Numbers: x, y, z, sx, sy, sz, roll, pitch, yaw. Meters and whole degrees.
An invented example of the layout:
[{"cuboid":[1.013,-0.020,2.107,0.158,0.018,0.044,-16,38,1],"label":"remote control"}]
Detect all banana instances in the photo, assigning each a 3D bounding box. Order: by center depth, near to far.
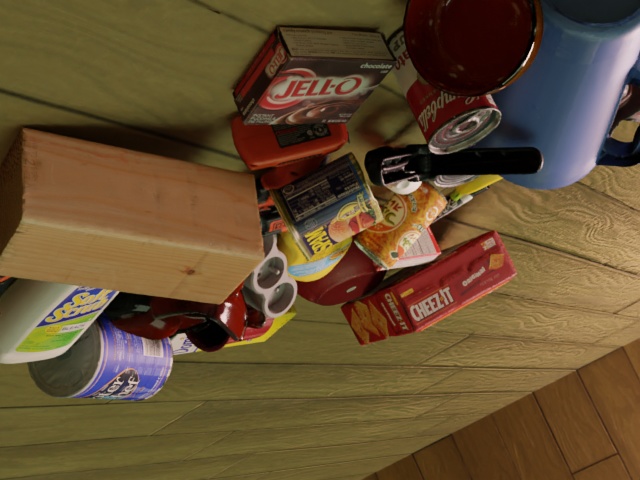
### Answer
[{"cuboid":[0.237,-0.103,1.255,0.198,0.037,0.069,-25,178,10],"label":"banana"}]

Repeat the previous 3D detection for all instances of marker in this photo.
[{"cuboid":[0.161,-0.044,1.339,0.121,0.020,0.020,-32,158,23],"label":"marker"}]

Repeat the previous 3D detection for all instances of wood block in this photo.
[{"cuboid":[-0.161,-0.015,0.892,0.205,0.090,0.091,10,144,-30],"label":"wood block"}]

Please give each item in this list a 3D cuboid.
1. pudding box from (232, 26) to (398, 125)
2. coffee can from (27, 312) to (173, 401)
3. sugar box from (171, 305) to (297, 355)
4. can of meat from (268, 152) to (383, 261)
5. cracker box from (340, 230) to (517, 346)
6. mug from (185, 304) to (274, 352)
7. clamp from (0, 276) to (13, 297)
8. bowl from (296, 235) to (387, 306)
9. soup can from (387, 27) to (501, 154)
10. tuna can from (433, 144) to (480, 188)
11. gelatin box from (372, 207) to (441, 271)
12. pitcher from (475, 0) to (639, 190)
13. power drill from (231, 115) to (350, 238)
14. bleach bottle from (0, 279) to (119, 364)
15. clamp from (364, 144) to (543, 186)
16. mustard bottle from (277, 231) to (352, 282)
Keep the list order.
[{"cuboid":[-0.005,-0.137,0.899,0.113,0.039,0.090,-7,155,-36],"label":"pudding box"},{"cuboid":[-0.249,0.131,1.221,0.103,0.103,0.140,-30,159,19],"label":"coffee can"},{"cuboid":[-0.127,0.106,1.371,0.175,0.048,0.093,-8,155,-39],"label":"sugar box"},{"cuboid":[0.008,-0.031,0.991,0.084,0.057,0.102,-27,162,1],"label":"can of meat"},{"cuboid":[0.138,0.068,1.404,0.164,0.072,0.214,-28,180,-19],"label":"cracker box"},{"cuboid":[-0.098,0.081,1.263,0.117,0.093,0.081,-4,-178,40],"label":"mug"},{"cuboid":[-0.370,0.060,1.008,0.172,0.039,0.120,-35,162,14],"label":"clamp"},{"cuboid":[0.030,0.039,1.357,0.162,0.055,0.162,-20,160,-8],"label":"bowl"},{"cuboid":[0.105,-0.135,0.928,0.068,0.102,0.068,-20,160,-8],"label":"soup can"},{"cuboid":[0.159,-0.095,1.188,0.086,0.034,0.086,-20,160,-8],"label":"tuna can"},{"cuboid":[0.093,-0.004,1.288,0.089,0.073,0.030,-8,156,-36],"label":"gelatin box"},{"cuboid":[0.230,-0.154,0.968,0.149,0.145,0.243,-17,156,-8],"label":"pitcher"},{"cuboid":[-0.055,-0.058,1.023,0.184,0.057,0.188,-18,162,-17],"label":"power drill"},{"cuboid":[-0.238,0.033,1.048,0.102,0.068,0.251,-2,149,-46],"label":"bleach bottle"},{"cuboid":[0.110,-0.075,1.032,0.164,0.036,0.210,-3,-173,-8],"label":"clamp"},{"cuboid":[-0.008,0.001,1.214,0.096,0.058,0.192,-23,160,-17],"label":"mustard bottle"}]
